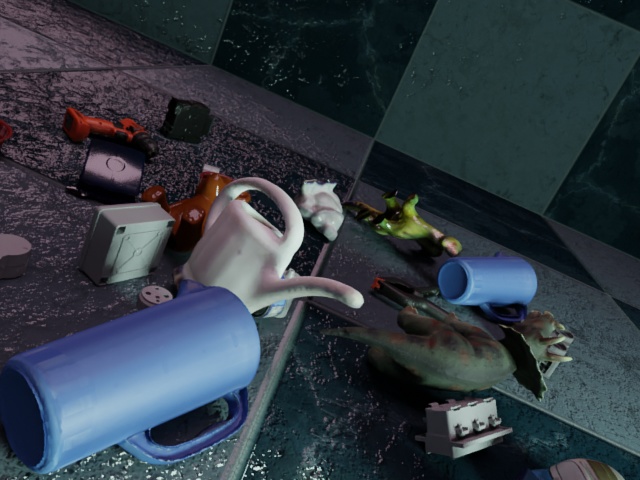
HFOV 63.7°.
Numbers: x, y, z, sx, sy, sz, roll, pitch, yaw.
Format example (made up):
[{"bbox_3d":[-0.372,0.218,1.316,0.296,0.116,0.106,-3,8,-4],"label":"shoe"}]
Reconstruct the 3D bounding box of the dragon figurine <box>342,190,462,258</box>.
[{"bbox_3d":[0.229,-0.021,1.390,0.240,0.123,0.412,42,-9,-23],"label":"dragon figurine"}]

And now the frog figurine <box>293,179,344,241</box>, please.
[{"bbox_3d":[0.004,-0.065,1.291,0.137,0.121,0.162,10,59,-54],"label":"frog figurine"}]

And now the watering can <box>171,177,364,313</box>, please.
[{"bbox_3d":[-0.096,0.045,0.736,0.103,0.223,0.354,29,13,-45],"label":"watering can"}]
